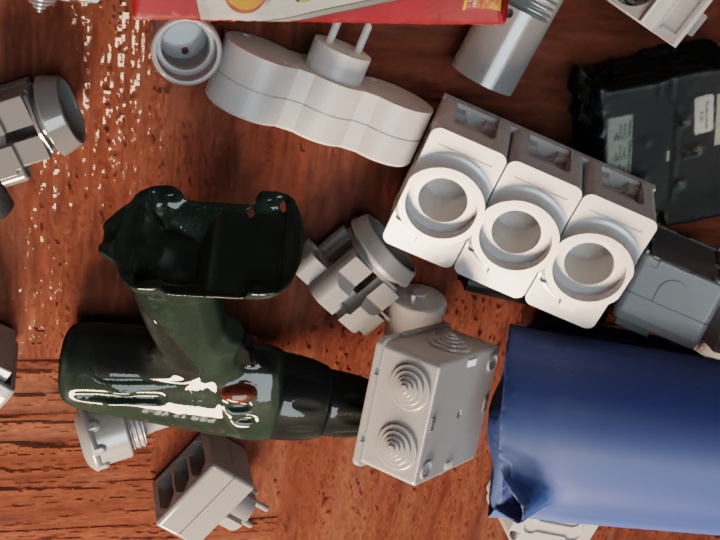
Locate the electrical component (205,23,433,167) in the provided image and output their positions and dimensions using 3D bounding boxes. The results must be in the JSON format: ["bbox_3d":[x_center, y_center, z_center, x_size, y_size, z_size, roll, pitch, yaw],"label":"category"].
[{"bbox_3d":[-0.017,-0.119,0.653,0.138,0.052,0.073,15,113,-22],"label":"electrical component"}]

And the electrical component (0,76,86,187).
[{"bbox_3d":[-0.195,-0.085,0.628,0.055,0.048,0.066,-17,121,3],"label":"electrical component"}]

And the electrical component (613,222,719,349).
[{"bbox_3d":[0.219,0.009,0.769,0.062,0.096,0.061,24,114,6],"label":"electrical component"}]

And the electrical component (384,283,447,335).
[{"bbox_3d":[0.037,0.046,0.767,0.040,0.040,0.078,1,119,-16],"label":"electrical component"}]

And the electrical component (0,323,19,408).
[{"bbox_3d":[-0.268,0.052,0.676,0.061,0.061,0.096,-44,120,11],"label":"electrical component"}]

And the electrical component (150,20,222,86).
[{"bbox_3d":[-0.103,-0.133,0.625,0.040,0.046,0.040,-7,120,-12],"label":"electrical component"}]

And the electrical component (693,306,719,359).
[{"bbox_3d":[0.278,0.030,0.810,0.042,0.063,0.081,14,114,-21],"label":"electrical component"}]

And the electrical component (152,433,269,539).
[{"bbox_3d":[-0.102,0.167,0.795,0.077,0.047,0.065,37,104,-29],"label":"electrical component"}]

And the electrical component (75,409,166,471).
[{"bbox_3d":[-0.164,0.109,0.748,0.062,0.048,0.048,-16,122,-16],"label":"electrical component"}]

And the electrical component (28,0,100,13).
[{"bbox_3d":[-0.165,-0.186,0.569,0.062,0.061,0.096,6,117,-18],"label":"electrical component"}]

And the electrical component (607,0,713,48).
[{"bbox_3d":[0.206,-0.202,0.655,0.063,0.078,0.121,13,118,-54],"label":"electrical component"}]

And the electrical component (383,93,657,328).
[{"bbox_3d":[0.101,-0.035,0.688,0.150,0.061,0.089,23,124,-3],"label":"electrical component"}]

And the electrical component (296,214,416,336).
[{"bbox_3d":[0.000,0.000,0.722,0.057,0.058,0.078,-40,121,12],"label":"electrical component"}]

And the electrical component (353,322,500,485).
[{"bbox_3d":[0.046,0.087,0.709,0.100,0.048,0.099,-8,113,-56],"label":"electrical component"}]

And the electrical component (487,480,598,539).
[{"bbox_3d":[0.160,0.160,0.855,0.078,0.057,0.113,15,114,-22],"label":"electrical component"}]

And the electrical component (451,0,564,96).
[{"bbox_3d":[0.095,-0.154,0.668,0.043,0.043,0.081,19,112,-24],"label":"electrical component"}]
